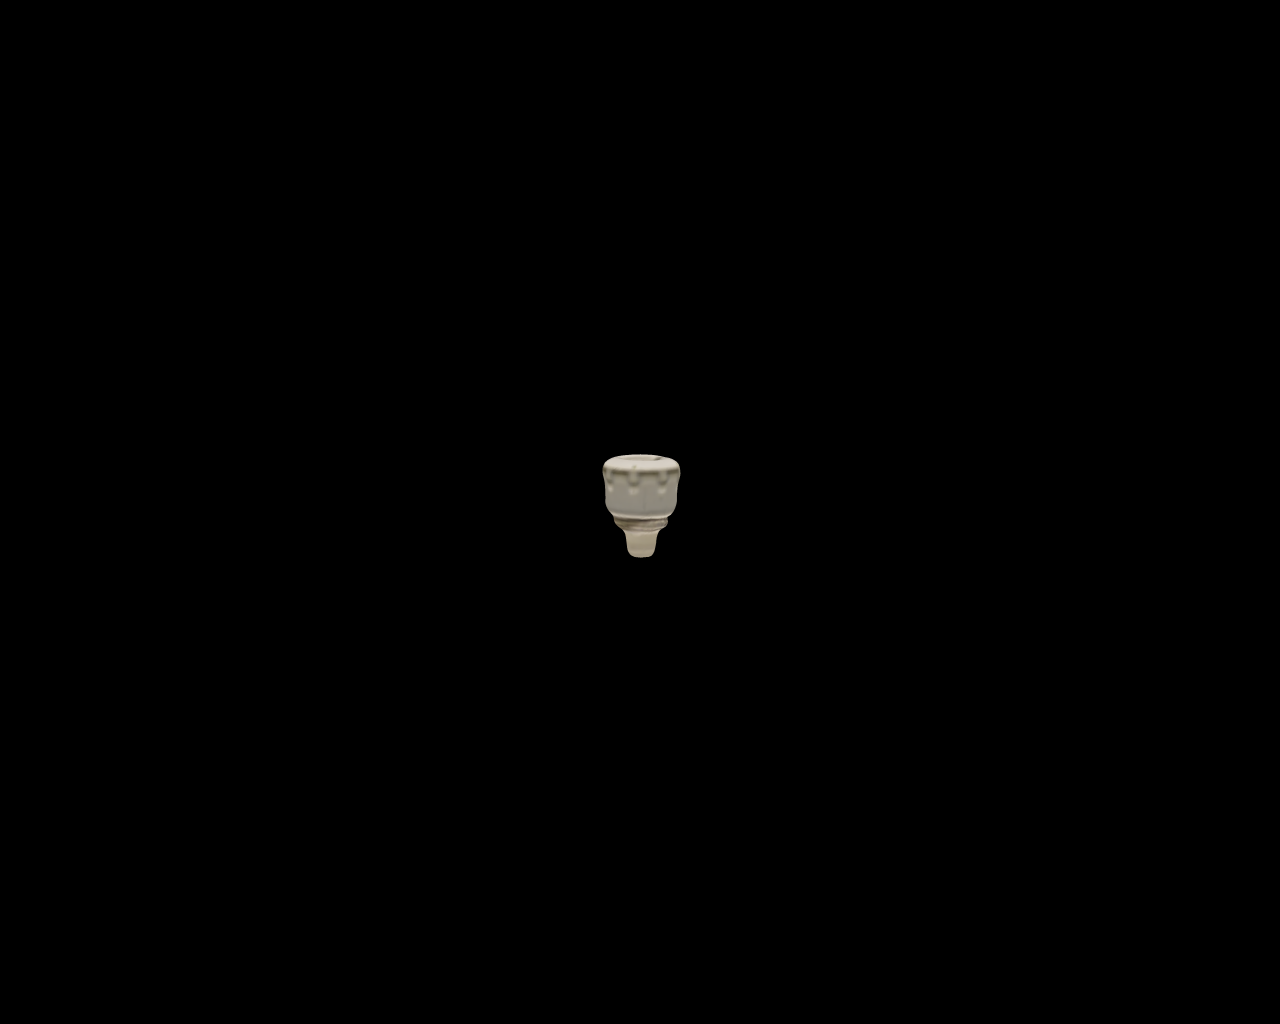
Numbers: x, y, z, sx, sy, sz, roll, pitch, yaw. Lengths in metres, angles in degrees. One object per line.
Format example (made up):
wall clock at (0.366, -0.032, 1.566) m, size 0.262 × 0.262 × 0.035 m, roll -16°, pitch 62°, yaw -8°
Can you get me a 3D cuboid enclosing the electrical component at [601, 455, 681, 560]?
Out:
electrical component at (0.001, -0.003, 0.650) m, size 0.048 × 0.062 × 0.048 m, roll 0°, pitch 9°, yaw 0°
